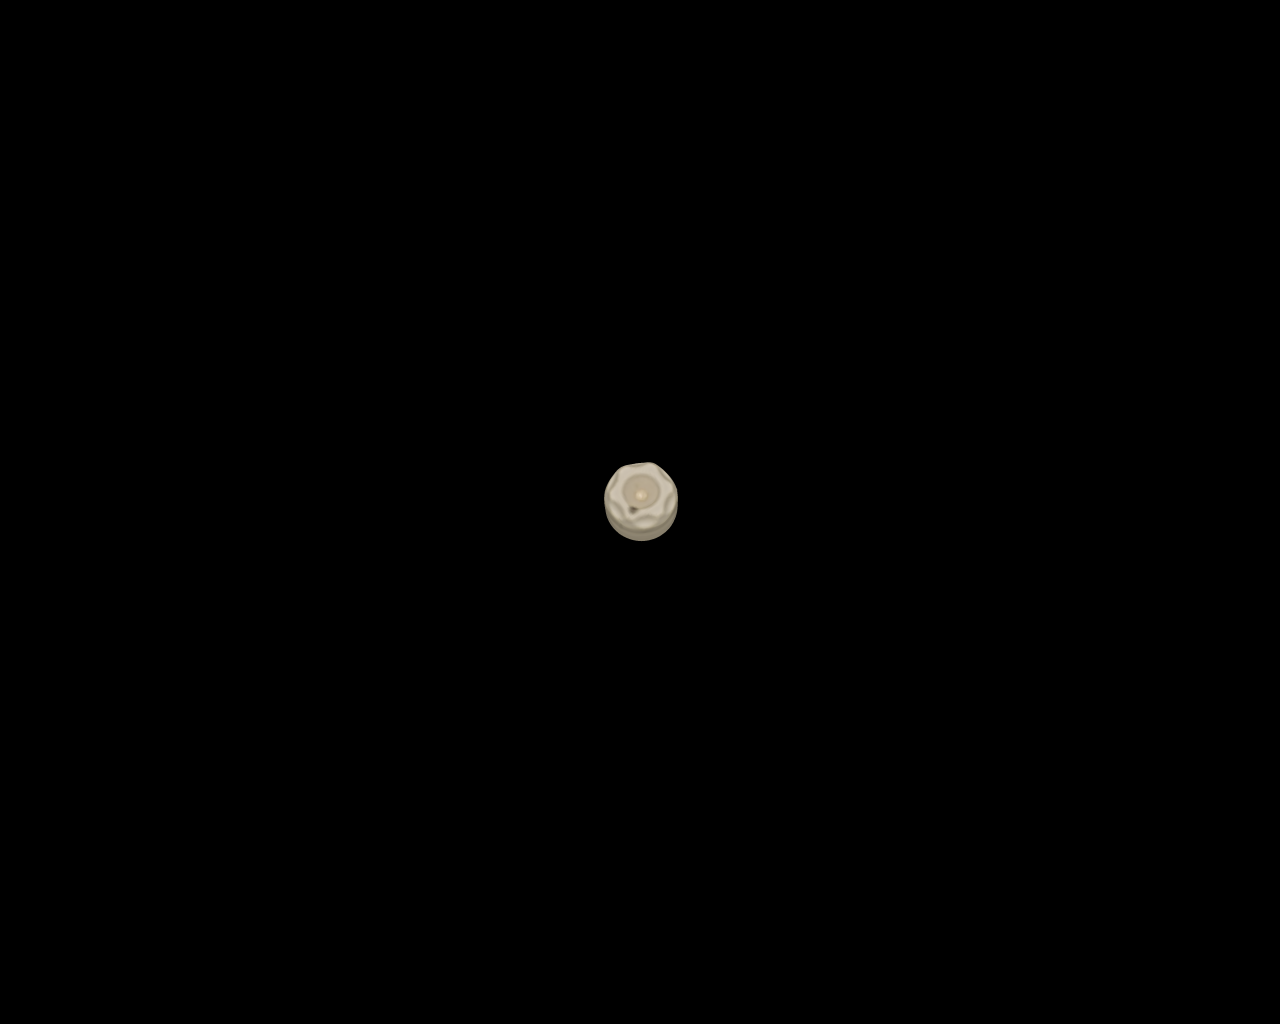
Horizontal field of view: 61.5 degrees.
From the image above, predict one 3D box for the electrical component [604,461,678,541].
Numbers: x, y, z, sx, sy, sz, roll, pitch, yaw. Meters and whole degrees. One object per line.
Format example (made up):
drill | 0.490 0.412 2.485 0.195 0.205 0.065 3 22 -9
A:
electrical component | 0.001 -0.003 0.650 0.043 0.043 0.062 0 -19 0
